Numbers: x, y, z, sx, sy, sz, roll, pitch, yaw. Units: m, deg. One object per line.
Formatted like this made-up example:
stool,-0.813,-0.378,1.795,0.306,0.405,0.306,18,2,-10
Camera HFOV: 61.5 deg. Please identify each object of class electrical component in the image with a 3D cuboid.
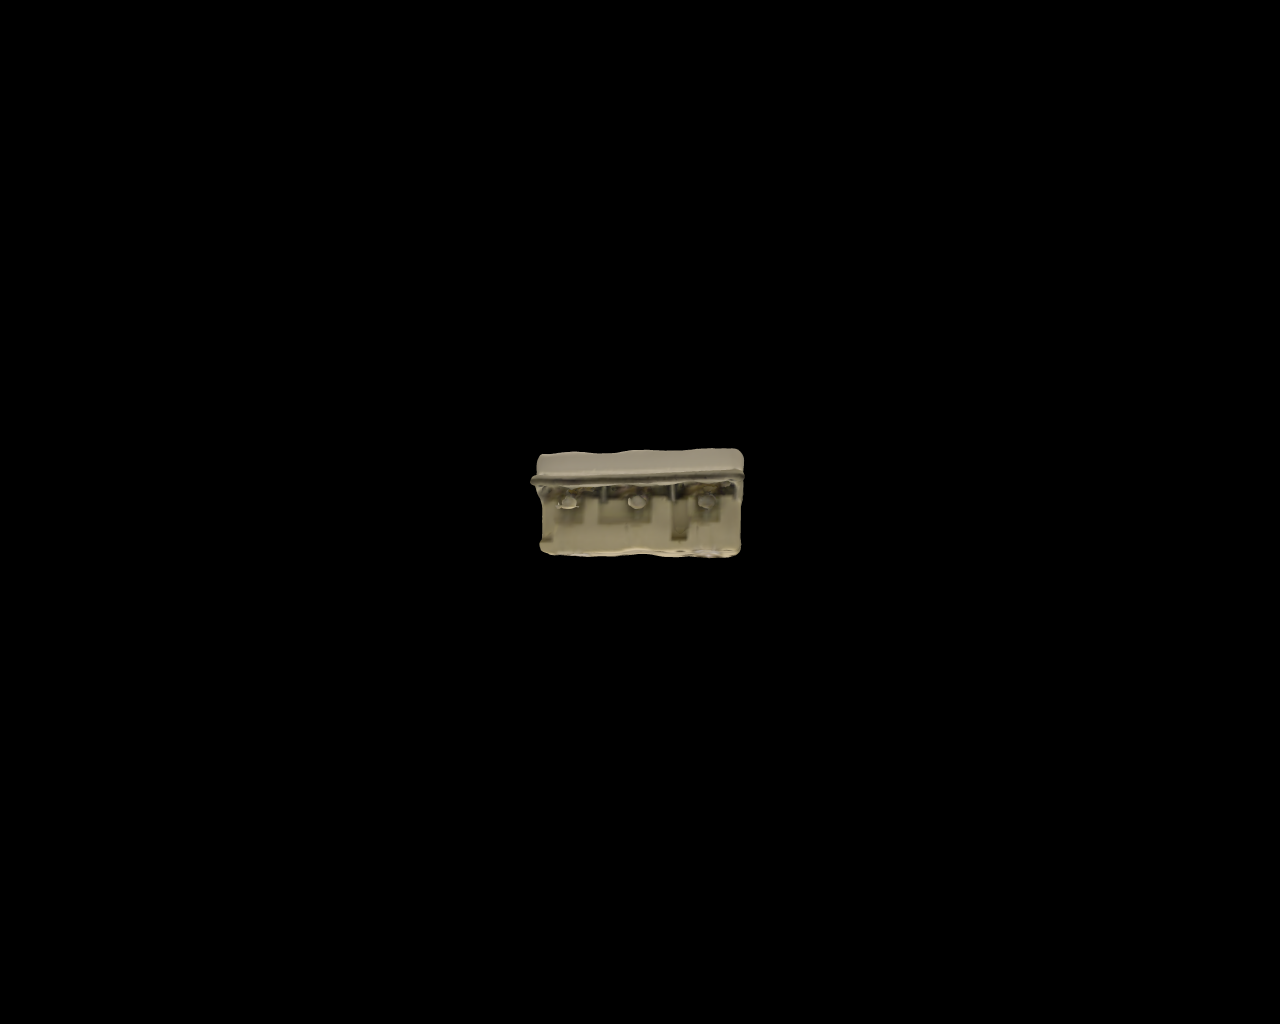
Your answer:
electrical component,0.001,-0.003,0.650,0.121,0.063,0.078,-1,-7,5
